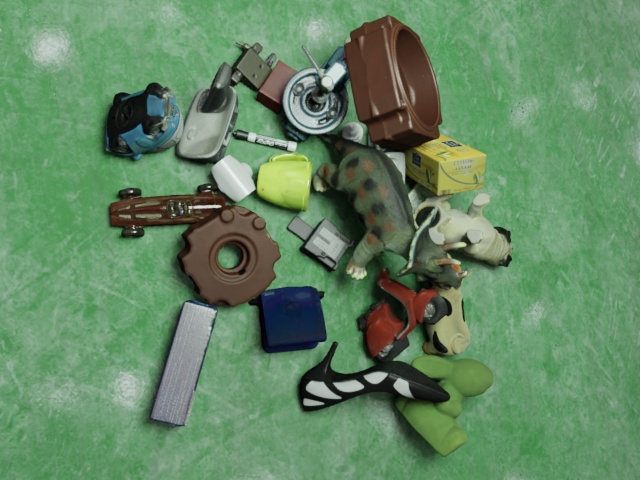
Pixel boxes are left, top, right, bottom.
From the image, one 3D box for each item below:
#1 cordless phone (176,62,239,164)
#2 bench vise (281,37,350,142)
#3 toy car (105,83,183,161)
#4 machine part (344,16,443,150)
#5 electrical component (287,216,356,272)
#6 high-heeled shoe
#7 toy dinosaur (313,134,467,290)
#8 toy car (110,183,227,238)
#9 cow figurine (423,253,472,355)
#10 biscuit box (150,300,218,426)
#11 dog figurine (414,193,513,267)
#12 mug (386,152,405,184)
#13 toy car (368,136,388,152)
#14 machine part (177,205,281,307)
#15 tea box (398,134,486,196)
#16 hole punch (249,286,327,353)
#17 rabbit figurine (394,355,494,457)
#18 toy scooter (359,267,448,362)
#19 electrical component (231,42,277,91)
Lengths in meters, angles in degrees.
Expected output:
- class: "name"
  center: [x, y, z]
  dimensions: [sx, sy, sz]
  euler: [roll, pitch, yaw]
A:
- class: "cordless phone"
  center: [-0.184, -0.214, 0.925]
  dimensions: [0.089, 0.184, 0.146]
  euler: [20, 77, -15]
- class: "bench vise"
  center: [0.017, -0.278, 0.964]
  dimensions: [0.223, 0.241, 0.129]
  euler: [-44, 97, 1]
- class: "toy car"
  center: [-0.294, -0.202, 0.935]
  dimensions: [0.103, 0.162, 0.109]
  euler: [19, 63, -55]
- class: "machine part"
  center: [0.134, -0.265, 0.925]
  dimensions: [0.201, 0.087, 0.201]
  euler: [-4, 84, -58]
- class: "electrical component"
  center: [-0.002, -0.003, 1.007]
  dimensions: [0.119, 0.048, 0.075]
  euler: [41, 74, -6]
- class: "high-heeled shoe"
  center: [0.087, 0.274, 0.935]
  dimensions: [0.249, 0.086, 0.145]
  euler: [21, 100, 13]
- class: "toy dinosaur"
  center: [0.098, -0.076, 0.929]
  dimensions: [0.131, 0.192, 0.405]
  euler: [-14, 71, -41]
- class: "toy car"
  center: [-0.265, -0.053, 0.951]
  dimensions: [0.202, 0.053, 0.089]
  euler: [-3, 86, -15]
- class: "cow figurine"
  center: [0.232, 0.117, 1.003]
  dimensions: [0.085, 0.127, 0.194]
  euler: [-7, 86, -17]
- class: "biscuit box"
  center: [-0.228, 0.205, 0.914]
  dimensions: [0.063, 0.059, 0.202]
  euler: [17, 79, -9]
- class: "dog figurine"
  center: [0.275, -0.006, 1.046]
  dimensions: [0.173, 0.190, 0.121]
  euler: [17, 75, 35]
- class: "mug"
  center: [0.130, -0.112, 1.029]
  dimensions: [0.081, 0.110, 0.107]
  euler: [-6, 96, -16]
- class: "toy car"
  center: [0.147, -0.260, 1.067]
  dimensions: [0.056, 0.073, 0.201]
  euler: [26, 76, -12]
- class: "machine part"
  center: [-0.156, 0.029, 0.938]
  dimensions: [0.179, 0.056, 0.179]
  euler: [-3, 99, -22]
- class: "tea box"
  center: [0.225, -0.146, 1.015]
  dimensions: [0.098, 0.170, 0.068]
  euler: [-11, 116, -16]
- class: "hole punch"
  center: [-0.050, 0.139, 0.954]
  dimensions: [0.142, 0.092, 0.115]
  euler: [-5, 79, -10]
- class: "rabbit figurine"
  center: [0.232, 0.278, 0.986]
  dimensions: [0.170, 0.121, 0.159]
  euler: [-45, 72, -1]
- class: "toy scooter"
  center: [0.131, 0.130, 0.979]
  dimensions: [0.135, 0.075, 0.184]
  euler: [48, 117, 14]
- class: "electrical component"
  center: [-0.138, -0.332, 1.028]
  dimensions: [0.078, 0.045, 0.102]
  euler: [34, 77, -36]
